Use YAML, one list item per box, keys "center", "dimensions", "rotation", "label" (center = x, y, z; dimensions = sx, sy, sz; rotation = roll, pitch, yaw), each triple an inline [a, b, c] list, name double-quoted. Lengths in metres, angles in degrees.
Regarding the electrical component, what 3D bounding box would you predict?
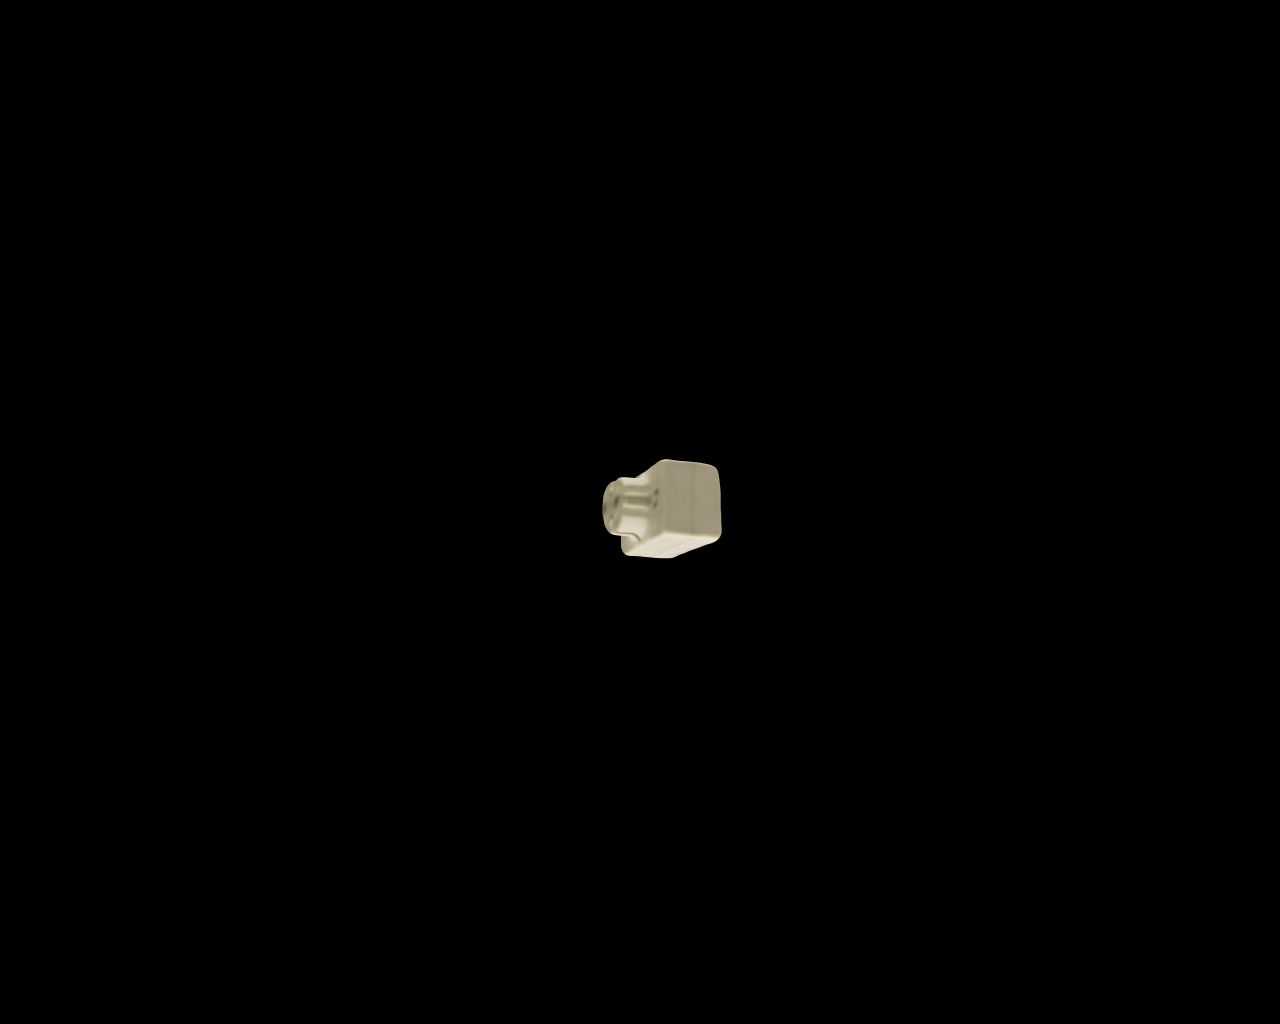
- center: [0.001, -0.003, 0.650]
  dimensions: [0.077, 0.047, 0.065]
  rotation: [6, -15, -23]
  label: "electrical component"
